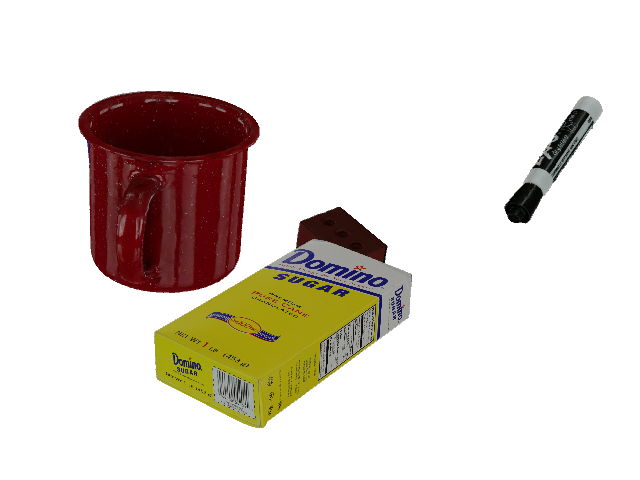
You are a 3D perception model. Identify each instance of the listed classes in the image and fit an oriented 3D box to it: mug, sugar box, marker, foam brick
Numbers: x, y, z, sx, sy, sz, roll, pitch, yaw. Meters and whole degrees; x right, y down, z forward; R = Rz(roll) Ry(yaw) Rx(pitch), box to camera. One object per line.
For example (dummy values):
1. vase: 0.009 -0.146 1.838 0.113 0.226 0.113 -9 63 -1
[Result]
1. mug: -0.083 -0.020 0.558 0.093 0.081 0.117 7 28 3
2. sugar box: -0.021 0.058 0.744 0.093 0.048 0.175 21 36 31
3. marker: 0.160 -0.055 0.733 0.020 0.020 0.121 0 43 48
4. foam brick: 0.019 0.013 1.038 0.052 0.051 0.078 -22 45 -31

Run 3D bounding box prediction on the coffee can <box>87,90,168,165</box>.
1. coffee can: -0.146 -0.046 0.923 0.103 0.140 0.103 0 28 0
